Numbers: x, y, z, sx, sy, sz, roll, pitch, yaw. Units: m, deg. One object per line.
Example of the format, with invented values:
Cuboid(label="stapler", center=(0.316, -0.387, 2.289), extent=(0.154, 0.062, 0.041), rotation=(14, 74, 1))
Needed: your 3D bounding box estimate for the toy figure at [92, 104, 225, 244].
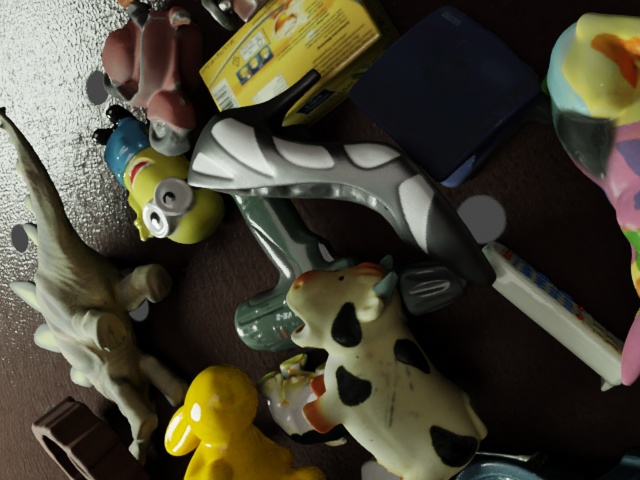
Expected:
Cuboid(label="toy figure", center=(-0.176, -0.074, 0.592), extent=(0.180, 0.089, 0.082), rotation=(48, 132, 24))

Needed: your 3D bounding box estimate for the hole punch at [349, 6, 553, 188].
Cuboid(label="hole punch", center=(0.100, -0.113, 0.427), extent=(0.142, 0.092, 0.115), rotation=(48, 113, 18))

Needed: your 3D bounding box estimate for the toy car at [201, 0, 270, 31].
Cuboid(label="toy car", center=(-0.089, -0.280, 0.497), extent=(0.089, 0.053, 0.202), rotation=(-36, 57, 22))

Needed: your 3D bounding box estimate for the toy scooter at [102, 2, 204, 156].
Cuboid(label="toy scooter", center=(-0.167, -0.185, 0.546), extent=(0.184, 0.075, 0.135), rotation=(50, 135, 34))

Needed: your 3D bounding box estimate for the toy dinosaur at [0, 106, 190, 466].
Cuboid(label="toy dinosaur", center=(-0.273, 0.074, 0.627), extent=(0.199, 0.105, 0.470), rotation=(8, 115, 31))

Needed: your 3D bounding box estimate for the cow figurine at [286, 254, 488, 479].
Cuboid(label="cow figurine", center=(0.049, 0.100, 0.420), extent=(0.127, 0.085, 0.195), rotation=(-44, 92, 11))

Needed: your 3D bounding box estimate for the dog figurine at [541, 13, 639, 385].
Cuboid(label="dog figurine", center=(0.220, -0.021, 0.353), extent=(0.192, 0.108, 0.219), rotation=(22, 105, 29))

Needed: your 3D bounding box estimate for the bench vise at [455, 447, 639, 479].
Cuboid(label="bench vise", center=(0.169, 0.221, 0.362), extent=(0.224, 0.240, 0.128), rotation=(8, 105, 44))

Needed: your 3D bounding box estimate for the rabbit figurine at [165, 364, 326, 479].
Cuboid(label="rabbit figurine", center=(-0.082, 0.197, 0.521), extent=(0.162, 0.122, 0.173), rotation=(6, 112, 59))

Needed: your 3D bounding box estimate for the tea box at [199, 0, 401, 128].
Cuboid(label="tea box", center=(-0.019, -0.165, 0.495), extent=(0.170, 0.068, 0.098), rotation=(-31, 82, 28))

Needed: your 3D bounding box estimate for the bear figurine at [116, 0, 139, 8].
Cuboid(label="bear figurine", center=(-0.208, -0.354, 0.545), extent=(0.195, 0.132, 0.120), rotation=(-55, 40, 20))

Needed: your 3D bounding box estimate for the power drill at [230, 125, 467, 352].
Cuboid(label="power drill", center=(-0.001, -0.002, 0.511), extent=(0.232, 0.086, 0.207), rotation=(-27, 91, 27))

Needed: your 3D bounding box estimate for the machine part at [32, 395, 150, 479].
Cuboid(label="machine part", center=(-0.287, 0.279, 0.684), extent=(0.180, 0.056, 0.179), rotation=(25, 136, 27))

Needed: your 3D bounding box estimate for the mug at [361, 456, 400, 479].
Cuboid(label="mug", center=(0.076, 0.253, 0.505), extent=(0.109, 0.081, 0.107), rotation=(-34, 69, 36))

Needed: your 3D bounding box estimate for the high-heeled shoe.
Cuboid(label="high-heeled shoe", center=(0.007, -0.022, 0.424), extent=(0.145, 0.086, 0.249), rotation=(-43, 79, 9))

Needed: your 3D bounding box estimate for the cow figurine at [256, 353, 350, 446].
Cuboid(label="cow figurine", center=(0.027, 0.152, 0.517), extent=(0.167, 0.068, 0.098), rotation=(-20, 93, 33))
